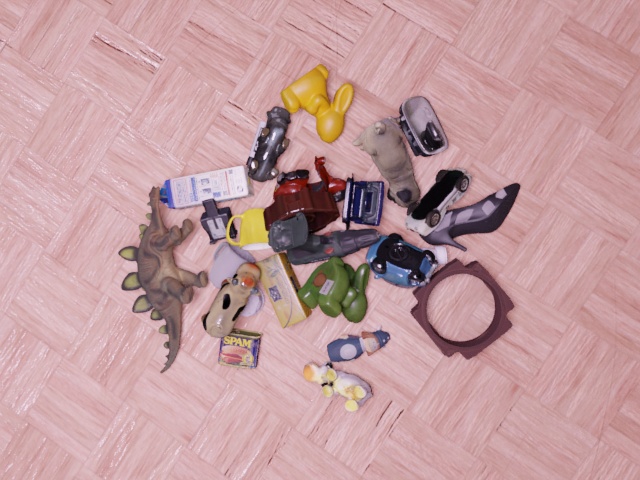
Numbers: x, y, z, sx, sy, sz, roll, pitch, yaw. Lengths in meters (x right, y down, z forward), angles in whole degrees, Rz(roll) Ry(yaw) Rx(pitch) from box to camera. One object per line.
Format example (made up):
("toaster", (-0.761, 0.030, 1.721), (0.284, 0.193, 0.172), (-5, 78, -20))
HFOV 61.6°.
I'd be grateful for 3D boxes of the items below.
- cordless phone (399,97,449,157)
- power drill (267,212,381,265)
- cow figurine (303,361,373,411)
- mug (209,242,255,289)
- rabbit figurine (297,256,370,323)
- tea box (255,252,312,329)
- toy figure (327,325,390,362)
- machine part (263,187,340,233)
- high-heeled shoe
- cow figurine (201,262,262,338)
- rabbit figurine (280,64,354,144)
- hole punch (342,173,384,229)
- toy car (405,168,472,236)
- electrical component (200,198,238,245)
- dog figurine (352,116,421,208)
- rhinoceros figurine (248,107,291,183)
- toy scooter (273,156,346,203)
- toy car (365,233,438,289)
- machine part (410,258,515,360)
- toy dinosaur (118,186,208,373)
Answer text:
("cordless phone", (0.235, -0.266, 1.223), (0.089, 0.184, 0.146), (-25, 87, 10))
("power drill", (-0.003, -0.004, 1.226), (0.232, 0.207, 0.086), (-16, 76, 30))
("cow figurine", (0.045, 0.338, 1.290), (0.168, 0.098, 0.068), (25, 99, 24))
("mug", (-0.231, 0.062, 1.325), (0.110, 0.080, 0.107), (42, 100, 27))
("rabbit figurine", (0.052, 0.124, 1.272), (0.121, 0.170, 0.159), (1, 59, 44))
("tea box", (-0.087, 0.118, 1.297), (0.068, 0.098, 0.169), (-24, 89, 6))
("toy figure", (0.095, 0.255, 1.297), (0.155, 0.058, 0.064), (-16, 126, 4))
("machine part", (-0.045, -0.061, 1.256), (0.179, 0.179, 0.056), (-15, 72, 6))
("high-heeled shoe", (0.350, -0.070, 1.281), (0.249, 0.086, 0.145), (-43, 53, -13))
("cow figurine", (-0.202, 0.137, 1.236), (0.085, 0.127, 0.195), (31, 93, -16))
("rabbit figurine", (0.004, -0.322, 1.300), (0.162, 0.122, 0.173), (-33, 100, -5))
("hole punch", (0.102, -0.089, 1.268), (0.092, 0.116, 0.142), (4, 93, 4))
("toy car", (0.276, -0.093, 1.252), (0.074, 0.056, 0.202), (27, 67, 43))
("electrical component", (-0.255, -0.052, 1.318), (0.075, 0.048, 0.119), (-16, 116, 7))
("dog figurine", (0.174, -0.173, 1.240), (0.121, 0.172, 0.190), (-30, 79, 16))
("rhinoceros figurine", (-0.117, -0.230, 1.300), (0.073, 0.112, 0.190), (18, 86, -10))
("toy scooter", (-0.028, -0.139, 1.277), (0.184, 0.135, 0.075), (-8, 50, 3))
("toy car", (0.192, 0.062, 1.262), (0.162, 0.102, 0.109), (22, 59, 20))
("machine part", (0.331, 0.160, 1.256), (0.201, 0.087, 0.201), (-39, 84, 5))
("toy dinosaur", (-0.382, 0.104, 1.315), (0.199, 0.105, 0.470), (-5, 96, 24))
